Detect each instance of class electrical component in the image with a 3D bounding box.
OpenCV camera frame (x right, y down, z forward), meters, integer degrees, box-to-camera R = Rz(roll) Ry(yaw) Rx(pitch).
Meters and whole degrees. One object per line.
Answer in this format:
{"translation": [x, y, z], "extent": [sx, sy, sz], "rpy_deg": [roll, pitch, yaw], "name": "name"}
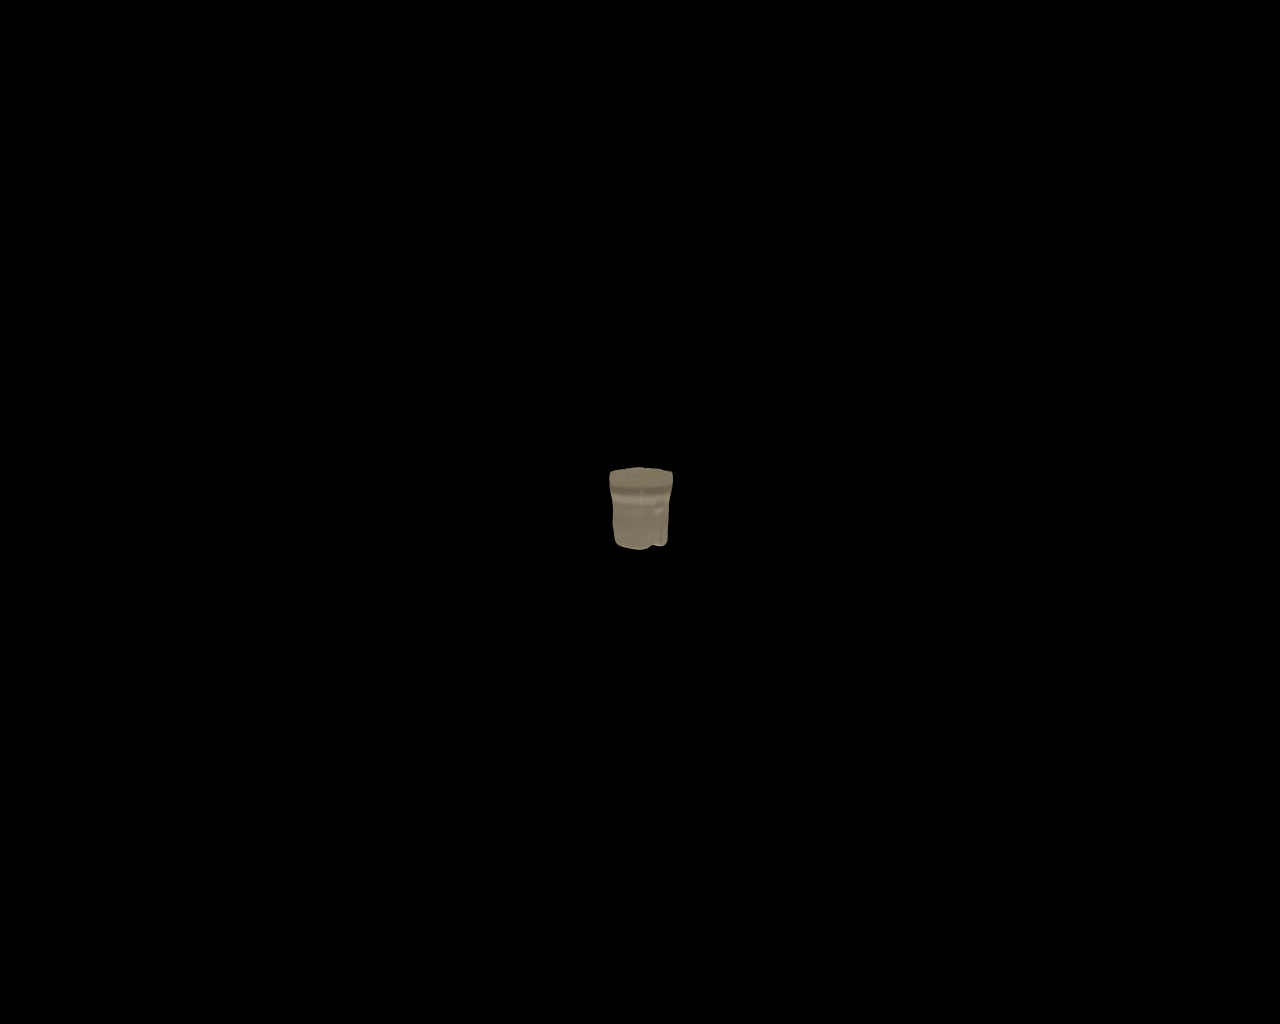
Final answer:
{"translation": [0.001, -0.003, 0.650], "extent": [0.040, 0.046, 0.040], "rpy_deg": [0, 9, 0], "name": "electrical component"}
